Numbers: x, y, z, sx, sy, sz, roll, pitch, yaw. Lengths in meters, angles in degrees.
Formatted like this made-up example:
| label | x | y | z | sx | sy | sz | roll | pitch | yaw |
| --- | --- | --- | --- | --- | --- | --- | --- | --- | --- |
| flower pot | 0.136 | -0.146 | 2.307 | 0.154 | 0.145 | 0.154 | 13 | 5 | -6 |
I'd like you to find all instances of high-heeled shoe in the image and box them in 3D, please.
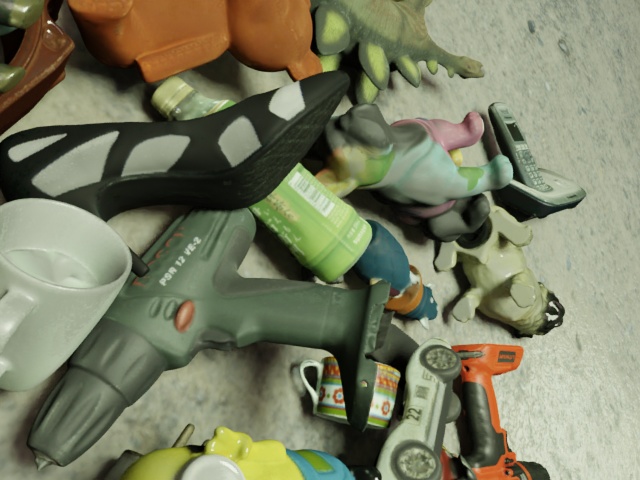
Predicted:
| label | x | y | z | sx | sy | sz | roll | pitch | yaw |
| --- | --- | --- | --- | --- | --- | --- | --- | --- | --- |
| high-heeled shoe | -0.105 | -0.083 | 0.401 | 0.145 | 0.086 | 0.249 | 44 | 73 | 9 |

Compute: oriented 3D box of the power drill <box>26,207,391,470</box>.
| label | x | y | z | sx | sy | sz | roll | pitch | yaw |
| --- | --- | --- | --- | --- | --- | --- | --- | --- | --- |
| power drill | -0.059 | 0.074 | 0.389 | 0.085 | 0.207 | 0.232 | 86 | 17 | -48 |

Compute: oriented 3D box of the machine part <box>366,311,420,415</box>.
| label | x | y | z | sx | sy | sz | roll | pitch | yaw |
| --- | --- | --- | --- | --- | --- | --- | --- | --- | --- |
| machine part | 0.094 | 0.140 | 0.580 | 0.138 | 0.039 | 0.084 | 50 | 56 | -20 |

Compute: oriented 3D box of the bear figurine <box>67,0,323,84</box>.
| label | x | y | z | sx | sy | sz | roll | pitch | yaw |
| --- | --- | --- | --- | --- | --- | --- | --- | --- | --- |
| bear figurine | -0.087 | -0.187 | 0.427 | 0.196 | 0.132 | 0.120 | -2 | 76 | -13 |

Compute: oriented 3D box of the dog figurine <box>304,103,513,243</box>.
| label | x | y | z | sx | sy | sz | roll | pitch | yaw |
| --- | --- | --- | --- | --- | --- | --- | --- | --- | --- |
| dog figurine | 0.075 | -0.068 | 0.585 | 0.219 | 0.191 | 0.108 | -5 | 58 | -12 |

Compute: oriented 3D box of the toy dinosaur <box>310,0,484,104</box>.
| label | x | y | z | sx | sy | sz | roll | pitch | yaw |
| --- | --- | --- | --- | --- | --- | --- | --- | --- | --- |
| toy dinosaur | 0.014 | -0.264 | 0.589 | 0.471 | 0.105 | 0.198 | 18 | 70 | -29 |

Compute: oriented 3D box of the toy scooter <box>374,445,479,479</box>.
| label | x | y | z | sx | sy | sz | roll | pitch | yaw |
| --- | --- | --- | --- | --- | --- | --- | --- | --- | --- |
| toy scooter | 0.096 | 0.261 | 0.481 | 0.075 | 0.135 | 0.184 | 47 | 51 | -20 |

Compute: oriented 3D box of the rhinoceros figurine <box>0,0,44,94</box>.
| label | x | y | z | sx | sy | sz | roll | pitch | yaw |
| --- | --- | --- | --- | --- | --- | --- | --- | --- | --- |
| rhinoceros figurine | -0.206 | -0.127 | 0.272 | 0.112 | 0.073 | 0.190 | 35 | 58 | -15 |

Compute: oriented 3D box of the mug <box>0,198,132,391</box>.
| label | x | y | z | sx | sy | sz | roll | pitch | yaw |
| --- | --- | --- | --- | --- | --- | --- | --- | --- | --- |
| mug | -0.173 | 0.046 | 0.320 | 0.081 | 0.107 | 0.110 | 25 | 27 | -19 |

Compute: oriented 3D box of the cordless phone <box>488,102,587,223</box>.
| label | x | y | z | sx | sy | sz | roll | pitch | yaw |
| --- | --- | --- | --- | --- | --- | --- | --- | --- | --- |
| cordless phone | 0.314 | -0.121 | 0.816 | 0.146 | 0.089 | 0.184 | -14 | 82 | -42 |

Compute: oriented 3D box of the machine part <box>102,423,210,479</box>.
| label | x | y | z | sx | sy | sz | roll | pitch | yaw |
| --- | --- | --- | --- | --- | --- | --- | --- | --- | --- |
| machine part | -0.144 | 0.223 | 0.327 | 0.079 | 0.079 | 0.243 | 49 | 53 | -19 |

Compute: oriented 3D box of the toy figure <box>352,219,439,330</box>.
| label | x | y | z | sx | sy | sz | roll | pitch | yaw |
| --- | --- | --- | --- | --- | --- | --- | --- | --- | --- |
| toy figure | 0.081 | 0.040 | 0.578 | 0.064 | 0.058 | 0.154 | -52 | 128 | -15 |

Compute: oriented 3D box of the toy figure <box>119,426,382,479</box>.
| label | x | y | z | sx | sy | sz | roll | pitch | yaw |
| --- | --- | --- | --- | --- | --- | --- | --- | --- | --- |
| toy figure | -0.038 | 0.168 | 0.328 | 0.180 | 0.089 | 0.082 | 22 | 41 | -45 |

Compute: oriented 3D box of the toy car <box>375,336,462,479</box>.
| label | x | y | z | sx | sy | sz | roll | pitch | yaw |
| --- | --- | --- | --- | --- | --- | --- | --- | --- | --- |
| toy car | 0.091 | 0.171 | 0.481 | 0.202 | 0.056 | 0.073 | -58 | 146 | -51 |

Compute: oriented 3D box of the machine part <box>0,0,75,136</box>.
| label | x | y | z | sx | sy | sz | roll | pitch | yaw |
| --- | --- | --- | --- | --- | --- | --- | --- | --- | --- |
| machine part | -0.274 | -0.141 | 0.317 | 0.201 | 0.087 | 0.201 | 46 | 54 | -22 |

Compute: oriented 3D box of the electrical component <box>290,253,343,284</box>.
| label | x | y | z | sx | sy | sz | roll | pitch | yaw |
| --- | --- | --- | --- | --- | --- | --- | --- | --- | --- |
| electrical component | -0.001 | -0.002 | 0.550 | 0.063 | 0.021 | 0.094 | 4 | 74 | -40 |

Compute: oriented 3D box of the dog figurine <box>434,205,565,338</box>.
| label | x | y | z | sx | sy | sz | roll | pitch | yaw |
| --- | --- | --- | --- | --- | --- | --- | --- | --- | --- |
| dog figurine | 0.247 | 0.040 | 0.713 | 0.190 | 0.121 | 0.172 | 18 | 69 | -51 |
